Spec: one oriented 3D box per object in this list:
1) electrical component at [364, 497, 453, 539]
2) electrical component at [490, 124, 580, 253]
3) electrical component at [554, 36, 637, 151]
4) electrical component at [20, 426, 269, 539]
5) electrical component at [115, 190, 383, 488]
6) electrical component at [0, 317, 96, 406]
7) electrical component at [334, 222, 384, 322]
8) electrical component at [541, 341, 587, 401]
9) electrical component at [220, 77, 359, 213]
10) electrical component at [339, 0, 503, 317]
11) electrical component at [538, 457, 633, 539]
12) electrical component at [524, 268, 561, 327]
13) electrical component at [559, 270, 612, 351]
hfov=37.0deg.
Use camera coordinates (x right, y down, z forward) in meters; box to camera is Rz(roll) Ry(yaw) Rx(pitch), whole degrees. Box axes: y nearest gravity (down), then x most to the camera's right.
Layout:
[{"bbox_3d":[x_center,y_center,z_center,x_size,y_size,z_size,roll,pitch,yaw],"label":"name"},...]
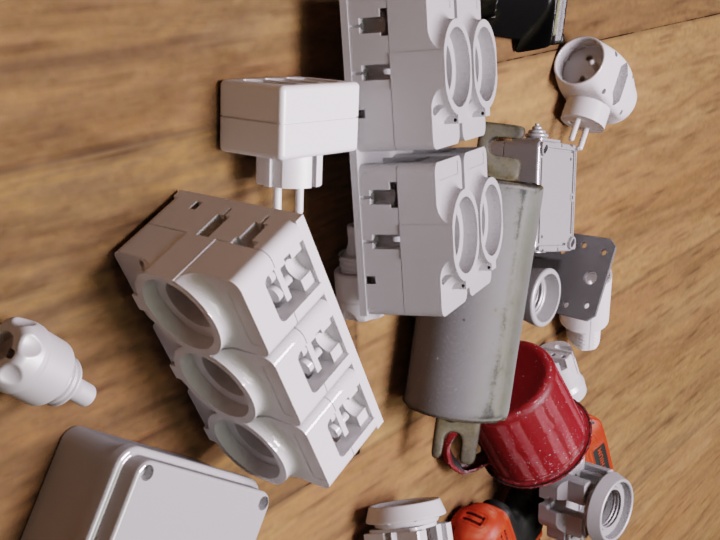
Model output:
[{"bbox_3d":[0.035,0.193,0.760,0.058,0.078,0.057,3,77,-53],"label":"electrical component"},{"bbox_3d":[0.124,-0.062,0.812,0.062,0.061,0.096,-3,96,-52],"label":"electrical component"},{"bbox_3d":[0.188,-0.138,0.882,0.077,0.043,0.079,30,77,-52],"label":"electrical component"},{"bbox_3d":[-0.109,0.134,0.562,0.113,0.057,0.078,32,75,-52],"label":"electrical component"},{"bbox_3d":[-0.058,0.041,0.573,0.061,0.089,0.150,-48,135,-33],"label":"electrical component"},{"bbox_3d":[-0.148,0.048,0.505,0.061,0.035,0.035,46,64,-51],"label":"electrical component"},{"bbox_3d":[0.000,0.000,0.684,0.035,0.035,0.061,-26,118,-46],"label":"electrical component"},{"bbox_3d":[0.173,0.090,0.935,0.040,0.040,0.046,-43,125,-37],"label":"electrical component"},{"bbox_3d":[-0.039,-0.067,0.601,0.066,0.047,0.076,-15,112,-50],"label":"electrical component"},{"bbox_3d":[0.042,-0.074,0.655,0.105,0.060,0.186,-27,116,-64],"label":"electrical component"},{"bbox_3d":[0.184,0.187,0.874,0.058,0.057,0.078,-13,108,-45],"label":"electrical component"},{"bbox_3d":[0.112,0.015,0.809,0.044,0.065,0.044,-19,114,-49],"label":"electrical component"},{"bbox_3d":[0.197,0.034,0.943,0.043,0.043,0.081,-43,141,-37],"label":"electrical component"}]
